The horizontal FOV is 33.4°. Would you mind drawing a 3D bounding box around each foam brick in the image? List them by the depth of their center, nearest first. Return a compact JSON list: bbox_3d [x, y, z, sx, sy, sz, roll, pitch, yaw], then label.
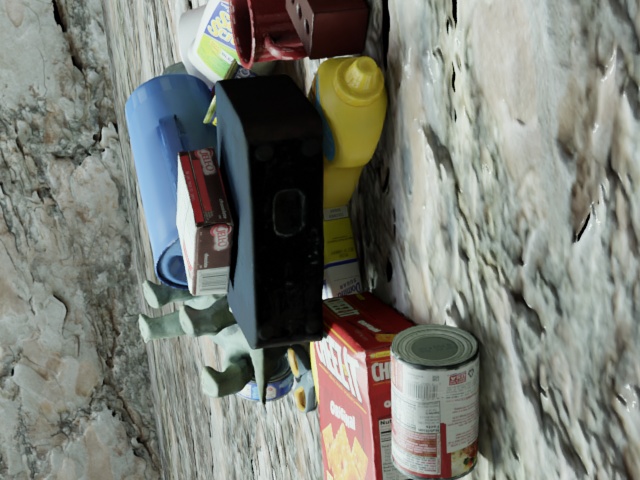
[{"bbox_3d":[0.005,-0.204,0.936,0.053,0.051,0.078,97,157,-49],"label":"foam brick"}]

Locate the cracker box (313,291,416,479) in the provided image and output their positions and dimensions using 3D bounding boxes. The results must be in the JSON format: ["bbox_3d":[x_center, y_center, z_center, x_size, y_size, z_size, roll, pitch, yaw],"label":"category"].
[{"bbox_3d":[0.049,0.172,0.977,0.164,0.072,0.214,-146,49,-69],"label":"cracker box"}]

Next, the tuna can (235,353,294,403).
[{"bbox_3d":[-0.076,0.173,1.400,0.086,0.086,0.034,-120,27,-52],"label":"tuna can"}]

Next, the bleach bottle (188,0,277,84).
[{"bbox_3d":[-0.079,-0.250,1.146,0.102,0.068,0.251,41,156,5],"label":"bleach bottle"}]

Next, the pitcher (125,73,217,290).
[{"bbox_3d":[-0.152,-0.079,1.231,0.149,0.144,0.243,-46,51,37],"label":"pitcher"}]

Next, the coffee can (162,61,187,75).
[{"bbox_3d":[-0.157,-0.163,1.445,0.103,0.102,0.140,-124,28,-57],"label":"coffee can"}]

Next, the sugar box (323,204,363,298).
[{"bbox_3d":[-0.007,0.001,1.081,0.094,0.048,0.176,-9,89,56],"label":"sugar box"}]

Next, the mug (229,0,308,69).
[{"bbox_3d":[-0.034,-0.208,1.016,0.117,0.081,0.093,-117,23,-47],"label":"mug"}]

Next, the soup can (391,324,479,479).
[{"bbox_3d":[0.087,0.124,0.817,0.068,0.068,0.102,-130,34,-61],"label":"soup can"}]

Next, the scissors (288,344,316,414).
[{"bbox_3d":[-0.013,0.150,1.289,0.202,0.016,0.096,110,146,-61],"label":"scissors"}]

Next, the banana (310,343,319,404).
[{"bbox_3d":[0.022,0.161,1.144,0.070,0.037,0.198,-40,60,54],"label":"banana"}]

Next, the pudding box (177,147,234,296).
[{"bbox_3d":[-0.106,-0.015,0.977,0.114,0.039,0.090,104,156,-53],"label":"pudding box"}]

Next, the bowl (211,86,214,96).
[{"bbox_3d":[-0.089,-0.116,1.311,0.162,0.055,0.162,168,90,-72],"label":"bowl"}]

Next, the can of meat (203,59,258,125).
[{"bbox_3d":[-0.075,-0.145,1.176,0.057,0.084,0.102,-65,7,-16],"label":"can of meat"}]

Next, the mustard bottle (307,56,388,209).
[{"bbox_3d":[0.018,-0.105,0.937,0.192,0.058,0.096,117,144,-66],"label":"mustard bottle"}]
